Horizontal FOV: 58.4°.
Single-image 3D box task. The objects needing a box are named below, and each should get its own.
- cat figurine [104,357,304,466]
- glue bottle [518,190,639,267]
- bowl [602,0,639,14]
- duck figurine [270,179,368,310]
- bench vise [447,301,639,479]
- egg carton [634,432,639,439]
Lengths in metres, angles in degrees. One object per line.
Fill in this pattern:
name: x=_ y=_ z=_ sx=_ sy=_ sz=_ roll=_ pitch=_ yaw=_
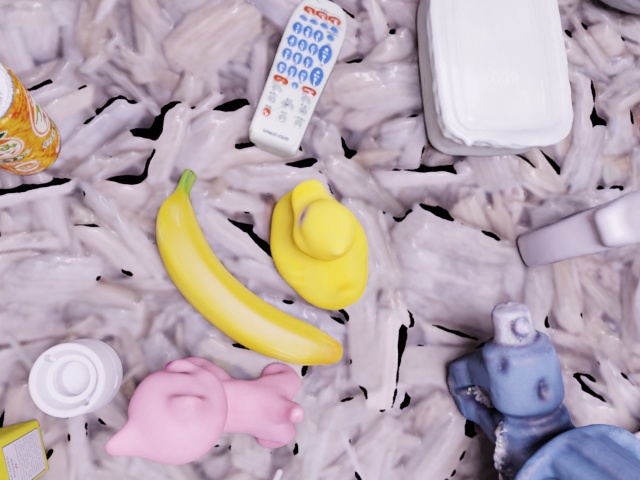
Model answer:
cat figurine: x=-0.072 y=0.116 z=0.389 sx=0.128 sy=0.117 sz=0.067 roll=4 pitch=80 yaw=-8
glue bottle: x=0.221 y=-0.012 z=0.426 sx=0.078 sy=0.173 sz=0.037 roll=-19 pitch=84 yaw=-11
bowl: x=0.296 y=-0.275 z=0.531 sx=0.167 sy=0.074 sz=0.167 roll=1 pitch=81 yaw=-8
duck figurine: x=0.004 y=0.002 z=0.436 sx=0.077 sy=0.086 sz=0.104 roll=-22 pitch=85 yaw=-11
bench vise: x=0.158 y=0.149 z=0.367 sx=0.121 sy=0.219 sz=0.207 roll=-35 pitch=87 yaw=-12
egg carton: x=0.305 y=0.205 z=0.457 sx=0.107 sy=0.069 sz=0.150 roll=-39 pitch=88 yaw=-12
